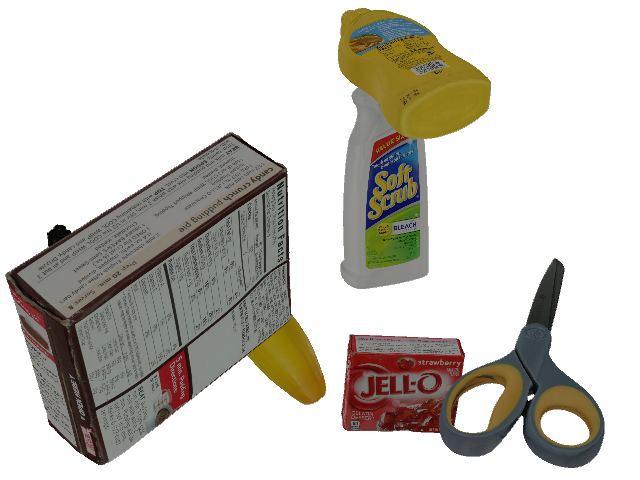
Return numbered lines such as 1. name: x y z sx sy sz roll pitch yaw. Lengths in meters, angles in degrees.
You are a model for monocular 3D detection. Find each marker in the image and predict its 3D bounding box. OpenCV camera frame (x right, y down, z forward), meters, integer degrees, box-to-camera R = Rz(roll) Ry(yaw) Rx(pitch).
1. marker: -0.207 0.043 0.847 0.020 0.121 0.020 5 26 -3

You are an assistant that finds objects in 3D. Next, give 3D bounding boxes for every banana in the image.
1. banana: -0.080 0.032 0.640 0.198 0.070 0.037 21 26 12

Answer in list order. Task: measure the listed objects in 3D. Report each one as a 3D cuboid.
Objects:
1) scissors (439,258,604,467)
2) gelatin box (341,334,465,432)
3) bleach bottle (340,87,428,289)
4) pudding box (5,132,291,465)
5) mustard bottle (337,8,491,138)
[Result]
1. scissors: 0.141 0.070 0.626 0.096 0.016 0.201 20 37 29
2. gelatin box: 0.063 0.113 0.831 0.089 0.073 0.030 2 26 -4
3. bleach bottle: 0.066 -0.077 1.173 0.102 0.251 0.068 -10 23 -12
4. pudding box: -0.061 0.023 0.423 0.039 0.090 0.113 31 52 29
5. mustard bottle: 0.071 -0.169 1.006 0.096 0.058 0.192 -20 44 -18
